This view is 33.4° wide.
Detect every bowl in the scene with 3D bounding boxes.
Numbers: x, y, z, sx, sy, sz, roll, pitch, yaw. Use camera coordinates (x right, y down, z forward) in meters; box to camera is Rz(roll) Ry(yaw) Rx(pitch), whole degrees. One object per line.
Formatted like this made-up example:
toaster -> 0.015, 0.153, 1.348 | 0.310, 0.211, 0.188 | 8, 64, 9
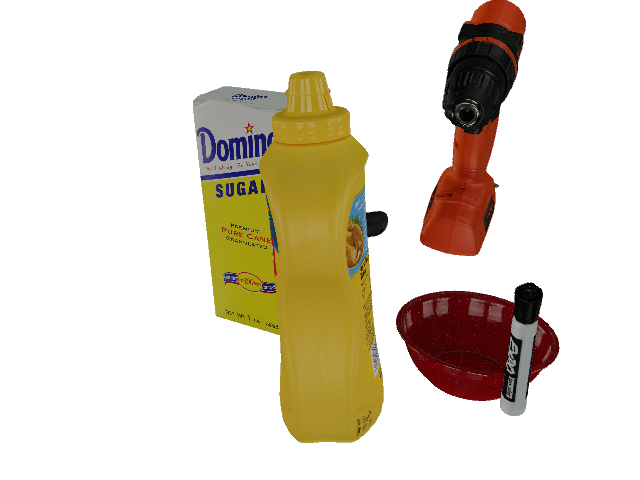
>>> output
bowl -> 0.153, 0.112, 1.064 | 0.162, 0.055, 0.162 | 5, 26, -2

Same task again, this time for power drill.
power drill -> 0.124, -0.083, 0.868 | 0.057, 0.188, 0.184 | 15, 36, 11

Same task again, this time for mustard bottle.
mustard bottle -> 0.001, 0.005, 0.576 | 0.058, 0.192, 0.096 | -2, 18, 8

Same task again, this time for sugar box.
sugar box -> -0.042, -0.021, 0.786 | 0.093, 0.176, 0.048 | 11, 28, 37

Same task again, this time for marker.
marker -> 0.140, 0.076, 0.744 | 0.020, 0.121, 0.020 | -1, 40, 1

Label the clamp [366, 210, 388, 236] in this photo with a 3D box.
clamp -> -0.034, -0.019, 0.993 | 0.171, 0.039, 0.120 | -26, 52, -33
